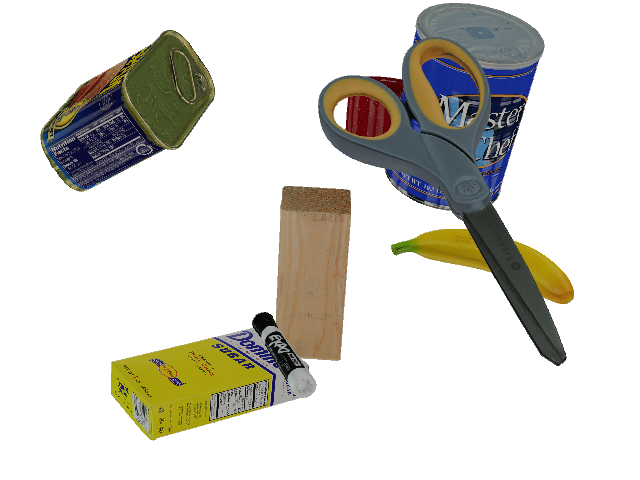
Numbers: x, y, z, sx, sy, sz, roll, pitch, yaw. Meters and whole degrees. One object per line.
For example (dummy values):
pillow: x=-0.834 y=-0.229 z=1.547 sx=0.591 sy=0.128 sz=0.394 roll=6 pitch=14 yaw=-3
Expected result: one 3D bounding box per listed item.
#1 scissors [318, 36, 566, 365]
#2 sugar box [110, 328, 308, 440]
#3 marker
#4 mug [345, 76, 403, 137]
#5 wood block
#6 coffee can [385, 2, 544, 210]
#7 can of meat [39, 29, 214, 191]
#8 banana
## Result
scissors: x=0.049 y=-0.024 z=0.499 sx=0.096 sy=0.201 sz=0.016 roll=-6 pitch=-39 yaw=4
sugar box: x=-0.109 y=0.138 z=1.063 sx=0.175 sy=0.048 sz=0.093 roll=-14 pitch=31 yaw=-31
marker: x=-0.031 y=0.088 z=0.852 sx=0.020 sy=0.020 sz=0.121 roll=0 pitch=21 yaw=-20
mug: x=0.079 y=-0.150 z=1.295 sx=0.093 sy=0.081 sz=0.117 roll=19 pitch=26 yaw=32
wood block: x=-0.011 y=0.042 z=1.388 sx=0.090 sy=0.206 sz=0.091 roll=3 pitch=23 yaw=-1
coffee can: x=0.116 y=-0.110 z=0.882 sx=0.102 sy=0.140 sz=0.103 roll=7 pitch=37 yaw=-5
can of meat: x=-0.130 y=-0.086 z=0.715 sx=0.084 sy=0.057 sz=0.102 roll=-23 pitch=24 yaw=28
banana: x=0.169 y=0.022 z=1.053 sx=0.198 sy=0.037 sz=0.069 roll=14 pitch=41 yaw=36
